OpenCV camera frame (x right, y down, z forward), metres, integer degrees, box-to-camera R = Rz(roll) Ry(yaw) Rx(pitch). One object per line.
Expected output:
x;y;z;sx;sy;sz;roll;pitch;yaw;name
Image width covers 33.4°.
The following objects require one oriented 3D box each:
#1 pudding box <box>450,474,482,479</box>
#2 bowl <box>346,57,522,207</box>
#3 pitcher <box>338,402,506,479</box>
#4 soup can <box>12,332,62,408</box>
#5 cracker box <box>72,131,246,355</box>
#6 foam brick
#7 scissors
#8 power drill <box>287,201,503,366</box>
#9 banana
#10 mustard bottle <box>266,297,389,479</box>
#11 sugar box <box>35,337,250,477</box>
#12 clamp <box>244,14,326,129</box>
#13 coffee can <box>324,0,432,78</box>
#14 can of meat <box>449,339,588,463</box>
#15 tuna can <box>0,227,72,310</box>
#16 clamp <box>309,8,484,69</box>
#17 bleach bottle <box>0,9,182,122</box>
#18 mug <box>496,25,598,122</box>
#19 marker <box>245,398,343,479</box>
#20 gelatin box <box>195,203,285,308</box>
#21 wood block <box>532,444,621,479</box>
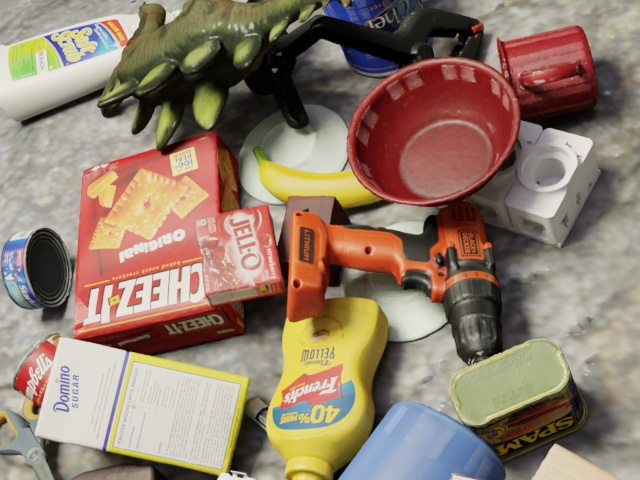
0.136;0.221;0.748;0.114;0.039;0.090;8;66;25;pudding box
0.108;-0.088;0.976;0.162;0.055;0.162;-11;57;17;bowl
0.050;0.255;0.825;0.149;0.145;0.242;38;72;-5;pitcher
-0.234;0.145;1.027;0.102;0.068;0.068;34;75;11;soup can
-0.167;0.006;1.102;0.164;0.072;0.213;-14;56;14;cracker box
-0.007;0.001;1.051;0.053;0.051;0.078;1;60;22;foam brick
-0.261;0.193;1.026;0.202;0.016;0.096;16;56;48;scissors
0.065;0.037;0.942;0.187;0.057;0.184;3;43;-3;power drill
0.019;-0.064;1.080;0.198;0.037;0.069;2;79;15;banana
0.002;0.143;0.936;0.096;0.058;0.191;-8;49;24;mustard bottle
-0.159;0.152;0.968;0.176;0.048;0.093;13;78;0;sugar box
-0.041;-0.202;1.164;0.172;0.039;0.120;41;111;50;clamp
0.053;-0.256;1.131;0.103;0.140;0.103;-10;56;16;coffee can
0.162;0.132;0.878;0.102;0.084;0.057;-25;53;6;can of meat
-0.301;0.031;1.134;0.034;0.086;0.086;-9;57;19;tuna can
0.098;-0.169;1.077;0.209;0.164;0.036;-25;2;-36;clamp
-0.274;-0.231;1.303;0.251;0.068;0.102;-20;54;7;bleach bottle
0.219;-0.159;1.023;0.081;0.117;0.093;-12;94;9;mug
-0.023;0.184;0.963;0.121;0.020;0.020;35;77;35;marker
-0.076;0.014;1.011;0.073;0.030;0.089;-11;58;1;gelatin box
0.242;0.246;0.770;0.206;0.090;0.090;27;73;33;wood block
